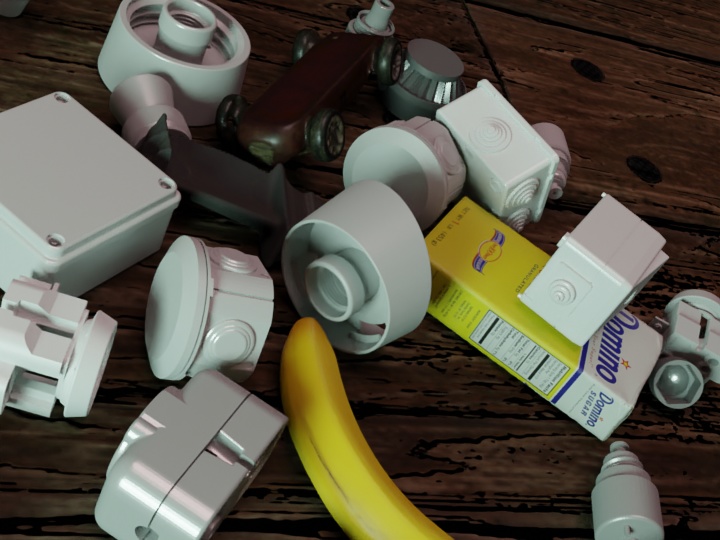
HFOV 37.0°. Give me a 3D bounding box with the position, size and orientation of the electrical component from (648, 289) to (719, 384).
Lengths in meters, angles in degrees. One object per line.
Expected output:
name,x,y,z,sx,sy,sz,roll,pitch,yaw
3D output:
electrical component,0.248,0.048,0.799,0.066,0.048,0.055,28,47,0

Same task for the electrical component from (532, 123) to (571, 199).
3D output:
electrical component,0.156,-0.088,0.896,0.040,0.040,0.078,14,41,-16

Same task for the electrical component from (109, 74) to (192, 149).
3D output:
electrical component,-0.142,-0.099,0.731,0.045,0.045,0.055,-2,49,-32

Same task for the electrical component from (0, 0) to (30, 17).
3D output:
electrical component,-0.248,-0.216,0.778,0.044,0.065,0.044,31,35,-25

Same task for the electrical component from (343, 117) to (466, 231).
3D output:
electrical component,0.033,-0.069,0.773,0.080,0.080,0.051,38,35,11

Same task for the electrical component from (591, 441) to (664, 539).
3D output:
electrical component,0.161,0.138,0.655,0.040,0.040,0.078,20,39,-10

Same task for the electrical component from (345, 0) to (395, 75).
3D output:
electrical component,0.010,-0.201,0.915,0.048,0.062,0.048,16,41,-15

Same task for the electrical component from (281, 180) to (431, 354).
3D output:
electrical component,0.000,0.000,0.667,0.099,0.099,0.064,44,48,18

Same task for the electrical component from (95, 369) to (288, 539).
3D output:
electrical component,-0.087,0.098,0.543,0.059,0.053,0.095,33,39,5

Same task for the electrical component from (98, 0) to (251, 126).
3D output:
electrical component,-0.133,-0.164,0.793,0.108,0.060,0.108,16,41,-14

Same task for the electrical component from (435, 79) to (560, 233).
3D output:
electrical component,0.096,-0.078,0.805,0.048,0.099,0.099,-31,66,-17

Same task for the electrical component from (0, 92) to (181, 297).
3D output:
electrical component,-0.183,-0.042,0.636,0.109,0.056,0.109,39,41,13

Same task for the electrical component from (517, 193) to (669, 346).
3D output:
electrical component,0.154,0.004,0.707,0.061,0.061,0.096,39,40,9

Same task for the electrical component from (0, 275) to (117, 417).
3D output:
electrical component,-0.161,0.043,0.558,0.057,0.058,0.078,18,40,-9

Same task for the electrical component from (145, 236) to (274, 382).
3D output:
electrical component,-0.087,0.024,0.605,0.051,0.080,0.080,11,42,-27
